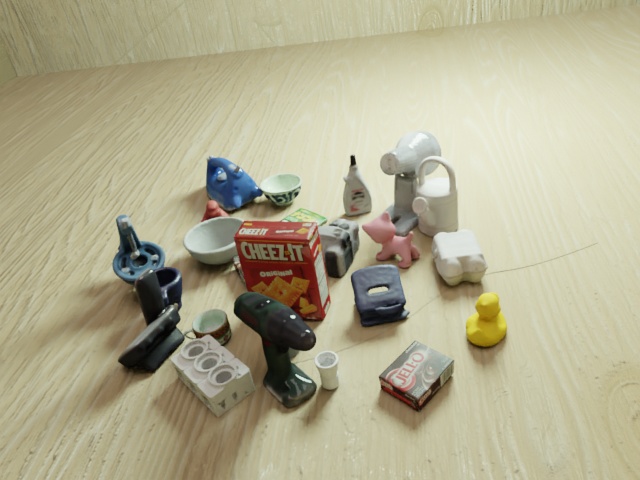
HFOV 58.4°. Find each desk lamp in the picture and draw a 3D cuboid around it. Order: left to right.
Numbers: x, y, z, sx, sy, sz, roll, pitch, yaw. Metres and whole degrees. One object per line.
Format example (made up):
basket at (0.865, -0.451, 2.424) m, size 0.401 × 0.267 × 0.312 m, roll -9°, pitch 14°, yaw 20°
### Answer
desk lamp at (0.217, -0.151, 1.451) m, size 0.117 × 0.214 × 0.204 m, roll 16°, pitch 41°, yaw 33°

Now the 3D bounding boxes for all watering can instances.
watering can at (0.283, -0.109, 1.390) m, size 0.100 × 0.194 × 0.173 m, roll 1°, pitch 35°, yaw 17°

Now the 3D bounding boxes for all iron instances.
iron at (-0.285, -0.188, 1.699) m, size 0.119 × 0.142 × 0.257 m, roll -31°, pitch 39°, yaw -28°

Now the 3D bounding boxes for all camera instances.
camera at (0.013, 0.005, 1.374) m, size 0.136 × 0.101 × 0.143 m, roll 6°, pitch 37°, yaw 22°

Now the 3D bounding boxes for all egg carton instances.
egg carton at (0.308, 0.036, 1.281) m, size 0.107 × 0.069 × 0.150 m, roll -8°, pitch 34°, yaw 2°

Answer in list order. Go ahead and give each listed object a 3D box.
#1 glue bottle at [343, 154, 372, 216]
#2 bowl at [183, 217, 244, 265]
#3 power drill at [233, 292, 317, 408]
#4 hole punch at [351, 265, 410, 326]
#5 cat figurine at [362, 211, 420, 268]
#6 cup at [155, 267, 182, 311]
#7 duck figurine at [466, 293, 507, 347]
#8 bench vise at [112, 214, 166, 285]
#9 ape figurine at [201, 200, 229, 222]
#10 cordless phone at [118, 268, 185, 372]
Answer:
glue bottle at (0.094, -0.148, 1.515) m, size 0.078 × 0.173 × 0.037 m, roll -16°, pitch 34°, yaw -9°
bowl at (-0.256, 0.013, 1.454) m, size 0.167 × 0.075 × 0.167 m, roll -7°, pitch 34°, yaw 5°
power drill at (-0.068, 0.192, 1.019) m, size 0.076 × 0.209 × 0.228 m, roll -30°, pitch 39°, yaw -27°
hole punch at (0.124, 0.114, 1.193) m, size 0.108 × 0.091 × 0.101 m, roll -11°, pitch 34°, yaw -2°
cat figurine at (0.165, -0.008, 1.340) m, size 0.127 × 0.118 × 0.067 m, roll 15°, pitch 41°, yaw 33°
cup at (-0.344, 0.129, 1.286) m, size 0.092 × 0.095 × 0.117 m, roll -17°, pitch 34°, yaw -11°
duck figurine at (0.320, 0.146, 1.101) m, size 0.077 × 0.086 × 0.105 m, roll 12°, pitch 39°, yaw 30°
bench vise at (-0.454, 0.025, 1.356) m, size 0.206 × 0.220 × 0.122 m, roll 20°, pitch 44°, yaw 37°
ape figurine at (-0.289, -0.065, 1.562) m, size 0.078 × 0.092 × 0.076 m, roll -9°, pitch 34°, yaw 2°
cordless phone at (-0.361, 0.160, 1.163) m, size 0.094 × 0.185 × 0.148 m, roll 7°, pitch 37°, yaw 24°
